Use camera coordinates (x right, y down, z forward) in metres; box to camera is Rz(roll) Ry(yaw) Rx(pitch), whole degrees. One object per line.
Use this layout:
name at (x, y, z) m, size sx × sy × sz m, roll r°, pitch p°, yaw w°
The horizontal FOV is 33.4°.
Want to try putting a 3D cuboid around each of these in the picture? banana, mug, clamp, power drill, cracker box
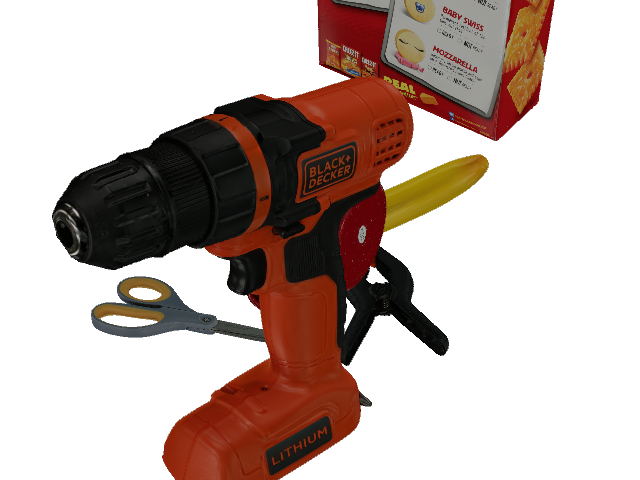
banana at (0.064, -0.030, 0.984) m, size 0.198 × 0.037 × 0.069 m, roll -23°, pitch -1°, yaw 10°
mug at (-0.012, -0.003, 0.728) m, size 0.082 × 0.117 × 0.093 m, roll 19°, pitch -5°, yaw 24°
clamp at (0.079, 0.070, 1.193) m, size 0.120 × 0.171 × 0.039 m, roll 5°, pitch -43°, yaw -3°
power drill at (-0.034, 0.028, 0.486) m, size 0.184 × 0.188 × 0.057 m, roll -23°, pitch 40°, yaw -38°
cracker box at (0.080, -0.196, 0.739) m, size 0.164 × 0.214 × 0.072 m, roll 28°, pitch 51°, yaw 27°

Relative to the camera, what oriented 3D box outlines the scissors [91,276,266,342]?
scissors at (-0.116, 0.068, 1.022) m, size 0.201 × 0.016 × 0.096 m, roll 3°, pitch 32°, yaw -5°
